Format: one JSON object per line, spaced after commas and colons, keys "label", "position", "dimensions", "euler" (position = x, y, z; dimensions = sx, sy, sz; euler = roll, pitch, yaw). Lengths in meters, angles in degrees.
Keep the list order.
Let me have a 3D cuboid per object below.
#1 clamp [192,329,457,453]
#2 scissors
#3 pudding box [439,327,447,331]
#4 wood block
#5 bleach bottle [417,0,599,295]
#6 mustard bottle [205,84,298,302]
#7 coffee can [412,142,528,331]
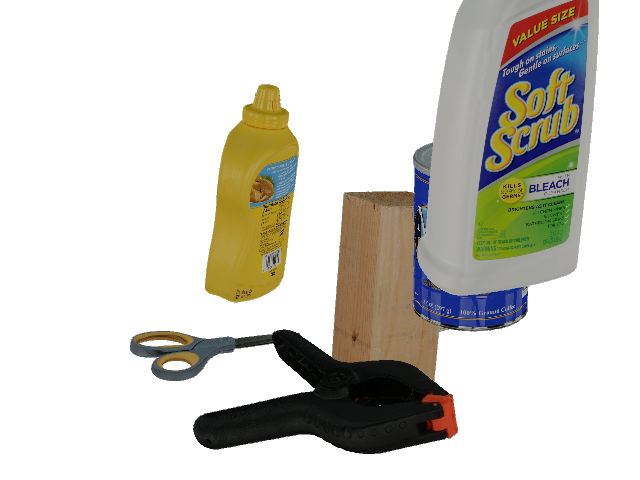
{"label": "clamp", "position": [0.003, 0.110, 0.701], "dimensions": [0.172, 0.039, 0.120], "euler": [7, 39, 39]}
{"label": "scissors", "position": [-0.110, 0.127, 1.190], "dimensions": [0.201, 0.016, 0.096], "euler": [3, 26, -16]}
{"label": "pudding box", "position": [0.140, 0.106, 1.563], "dimensions": [0.113, 0.039, 0.090], "euler": [-14, 22, -20]}
{"label": "wood block", "position": [0.076, 0.054, 1.187], "dimensions": [0.090, 0.206, 0.091], "euler": [-2, 14, -28]}
{"label": "bleach bottle", "position": [0.111, -0.094, 0.627], "dimensions": [0.102, 0.251, 0.068], "euler": [-9, 29, -13]}
{"label": "mustard bottle", "position": [-0.058, -0.046, 0.964], "dimensions": [0.058, 0.192, 0.096], "euler": [19, 24, 25]}
{"label": "coffee can", "position": [0.131, -0.007, 0.921], "dimensions": [0.103, 0.140, 0.103], "euler": [-1, 22, 0]}
